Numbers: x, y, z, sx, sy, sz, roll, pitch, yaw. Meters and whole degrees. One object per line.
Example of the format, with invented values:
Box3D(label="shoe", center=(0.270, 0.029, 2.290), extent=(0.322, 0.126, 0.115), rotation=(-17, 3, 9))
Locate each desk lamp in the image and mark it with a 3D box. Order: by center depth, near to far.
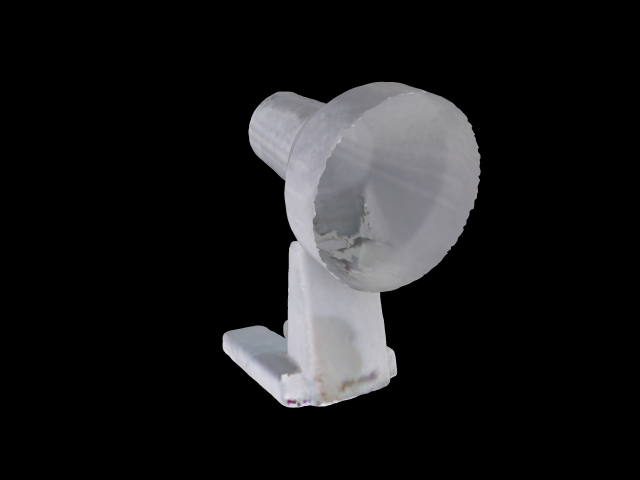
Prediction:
Box3D(label="desk lamp", center=(0.004, 0.001, 0.400), extent=(0.118, 0.213, 0.202), rotation=(-6, 11, -31))
